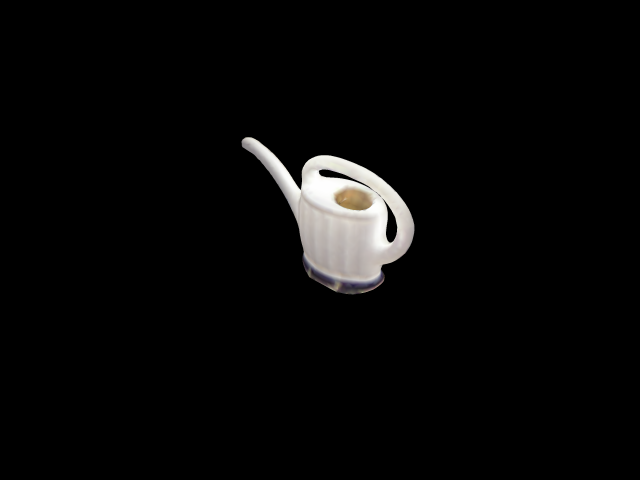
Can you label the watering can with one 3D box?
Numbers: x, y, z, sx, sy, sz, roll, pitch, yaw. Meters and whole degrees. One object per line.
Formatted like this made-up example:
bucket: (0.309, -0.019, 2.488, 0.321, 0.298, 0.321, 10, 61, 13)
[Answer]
watering can: (0.003, -0.043, 0.850, 0.351, 0.219, 0.105, 26, 40, 34)
